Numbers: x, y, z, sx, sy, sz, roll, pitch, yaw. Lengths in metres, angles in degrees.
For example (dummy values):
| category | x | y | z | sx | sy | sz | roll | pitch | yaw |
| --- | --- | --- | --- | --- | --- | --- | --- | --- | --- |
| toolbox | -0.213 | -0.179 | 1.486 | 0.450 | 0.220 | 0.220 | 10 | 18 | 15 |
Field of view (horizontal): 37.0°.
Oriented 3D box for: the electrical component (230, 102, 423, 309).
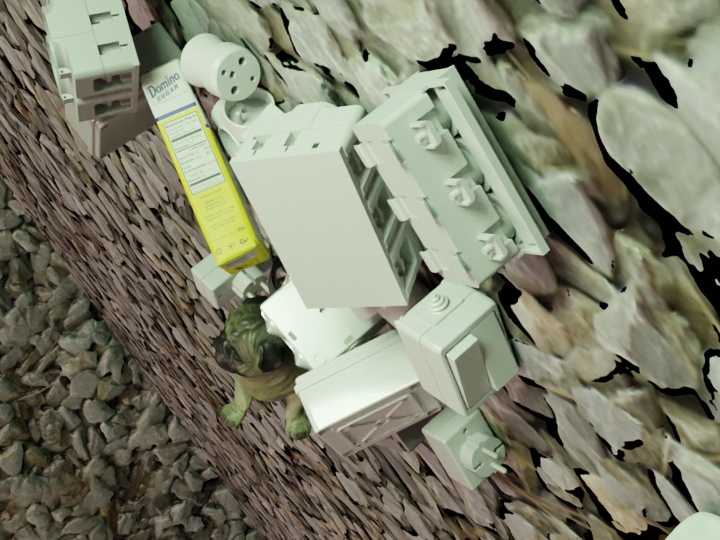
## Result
| category | x | y | z | sx | sy | sz | roll | pitch | yaw |
| --- | --- | --- | --- | --- | --- | --- | --- | --- | --- |
| electrical component | -0.019 | -0.046 | 0.806 | 0.089 | 0.061 | 0.150 | -3 | 133 | 26 |

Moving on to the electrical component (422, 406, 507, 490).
| category | x | y | z | sx | sy | sz | roll | pitch | yaw |
| --- | --- | --- | --- | --- | --- | --- | --- | --- | --- |
| electrical component | 0.107 | 0.165 | 0.984 | 0.077 | 0.047 | 0.065 | 20 | 145 | 58 |

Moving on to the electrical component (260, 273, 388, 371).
| category | x | y | z | sx | sy | sz | roll | pitch | yaw |
| --- | --- | --- | --- | --- | --- | --- | --- | --- | --- |
| electrical component | -0.033 | 0.040 | 0.993 | 0.099 | 0.100 | 0.048 | 48 | 174 | 8 |

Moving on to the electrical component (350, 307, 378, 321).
| category | x | y | z | sx | sy | sz | roll | pitch | yaw |
| --- | --- | --- | --- | --- | --- | --- | --- | --- | --- |
| electrical component | 0.000 | 0.000 | 0.921 | 0.077 | 0.043 | 0.079 | 53 | 162 | -7 |

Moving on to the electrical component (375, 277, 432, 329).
| category | x | y | z | sx | sy | sz | roll | pitch | yaw |
| --- | --- | --- | --- | --- | --- | --- | --- | --- | --- |
| electrical component | 0.046 | 0.034 | 0.878 | 0.062 | 0.043 | 0.043 | 41 | 160 | 25 |

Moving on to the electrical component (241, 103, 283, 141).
| category | x | y | z | sx | sy | sz | roll | pitch | yaw |
| --- | --- | --- | --- | --- | --- | --- | --- | --- | --- |
| electrical component | -0.057 | -0.096 | 0.857 | 0.055 | 0.048 | 0.066 | 42 | -179 | 22 |

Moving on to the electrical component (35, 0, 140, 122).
| category | x | y | z | sx | sy | sz | roll | pitch | yaw |
| --- | --- | --- | --- | --- | --- | --- | --- | --- | --- |
| electrical component | -0.240 | -0.230 | 0.901 | 0.105 | 0.060 | 0.186 | 135 | 119 | -72 |

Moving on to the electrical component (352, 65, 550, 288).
| category | x | y | z | sx | sy | sz | roll | pitch | yaw |
| --- | --- | --- | --- | --- | --- | --- | --- | --- | --- |
| electrical component | 0.053 | -0.054 | 0.653 | 0.121 | 0.063 | 0.079 | 57 | 161 | -19 |

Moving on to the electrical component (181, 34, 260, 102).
| category | x | y | z | sx | sy | sz | roll | pitch | yaw |
| --- | --- | --- | --- | --- | --- | --- | --- | --- | --- |
| electrical component | -0.112 | -0.163 | 0.867 | 0.055 | 0.045 | 0.045 | 31 | 154 | 45 |

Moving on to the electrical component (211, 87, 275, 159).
| category | x | y | z | sx | sy | sz | roll | pitch | yaw |
| --- | --- | --- | --- | --- | --- | --- | --- | --- | --- |
| electrical component | -0.100 | -0.125 | 0.914 | 0.079 | 0.044 | 0.077 | 48 | 161 | 25 |

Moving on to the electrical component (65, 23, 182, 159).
| category | x | y | z | sx | sy | sz | roll | pitch | yaw |
| --- | --- | --- | --- | --- | --- | --- | --- | --- | --- |
| electrical component | -0.219 | -0.167 | 1.013 | 0.056 | 0.109 | 0.109 | 53 | 162 | 1 |

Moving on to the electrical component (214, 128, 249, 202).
| category | x | y | z | sx | sy | sz | roll | pitch | yaw |
| --- | --- | --- | --- | --- | --- | --- | --- | --- | --- |
| electrical component | -0.129 | -0.104 | 1.018 | 0.066 | 0.047 | 0.076 | 45 | 161 | 18 |

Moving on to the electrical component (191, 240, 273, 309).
| category | x | y | z | sx | sy | sz | roll | pitch | yaw |
| --- | --- | --- | --- | --- | --- | --- | --- | --- | --- |
| electrical component | -0.127 | 0.008 | 1.178 | 0.076 | 0.083 | 0.047 | 43 | 160 | 22 |

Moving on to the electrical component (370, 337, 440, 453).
| category | x | y | z | sx | sy | sz | roll | pitch | yaw |
| --- | --- | --- | --- | --- | --- | --- | --- | --- | --- |
| electrical component | 0.020 | 0.126 | 1.100 | 0.108 | 0.056 | 0.109 | 53 | 162 | -9 |

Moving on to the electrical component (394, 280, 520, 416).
| category | x | y | z | sx | sy | sz | roll | pitch | yaw |
| --- | --- | --- | --- | --- | --- | --- | --- | --- | --- |
| electrical component | 0.075 | 0.056 | 0.819 | 0.061 | 0.062 | 0.096 | 32 | 154 | 45 |

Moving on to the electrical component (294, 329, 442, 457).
| category | x | y | z | sx | sy | sz | roll | pitch | yaw |
| --- | --- | --- | --- | --- | --- | --- | --- | --- | --- |
| electrical component | 0.009 | 0.114 | 0.976 | 0.056 | 0.109 | 0.108 | 64 | -177 | 26 |
